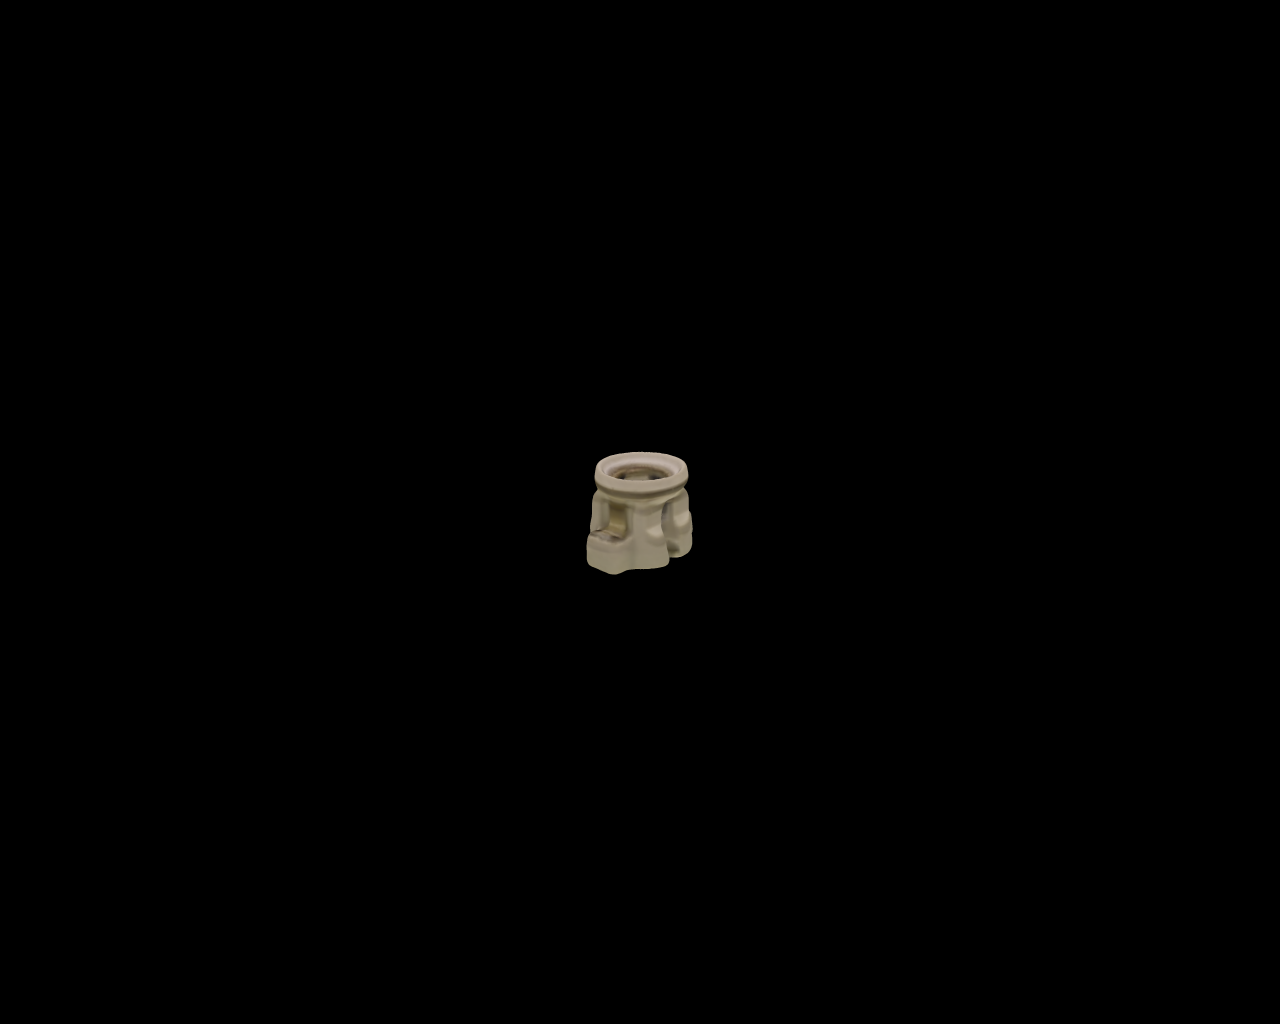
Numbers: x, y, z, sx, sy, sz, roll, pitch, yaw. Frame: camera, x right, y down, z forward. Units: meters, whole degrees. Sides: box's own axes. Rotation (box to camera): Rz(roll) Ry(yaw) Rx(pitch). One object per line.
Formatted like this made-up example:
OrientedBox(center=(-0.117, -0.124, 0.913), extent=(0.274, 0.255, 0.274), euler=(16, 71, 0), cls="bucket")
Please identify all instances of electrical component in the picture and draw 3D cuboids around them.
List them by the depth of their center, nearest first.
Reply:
OrientedBox(center=(0.001, -0.003, 0.650), extent=(0.058, 0.056, 0.078), euler=(17, 28, 37), cls="electrical component")
